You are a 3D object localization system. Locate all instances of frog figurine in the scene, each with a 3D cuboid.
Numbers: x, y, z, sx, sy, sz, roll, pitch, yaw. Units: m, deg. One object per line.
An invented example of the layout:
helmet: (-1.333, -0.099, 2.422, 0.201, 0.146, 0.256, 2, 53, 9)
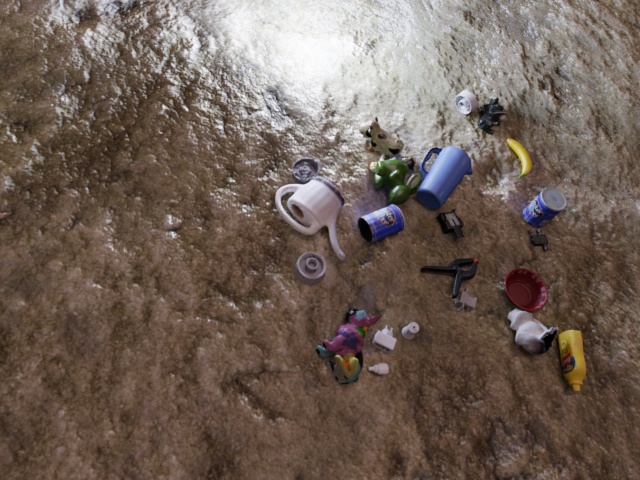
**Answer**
frog figurine: (0.703, 0.310, 1.743, 0.139, 0.120, 0.161, -31, 36, -31)

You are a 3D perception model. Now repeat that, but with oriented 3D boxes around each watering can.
watering can: (0.006, -0.092, 1.818, 0.228, 0.350, 0.102, -44, -14, -28)
